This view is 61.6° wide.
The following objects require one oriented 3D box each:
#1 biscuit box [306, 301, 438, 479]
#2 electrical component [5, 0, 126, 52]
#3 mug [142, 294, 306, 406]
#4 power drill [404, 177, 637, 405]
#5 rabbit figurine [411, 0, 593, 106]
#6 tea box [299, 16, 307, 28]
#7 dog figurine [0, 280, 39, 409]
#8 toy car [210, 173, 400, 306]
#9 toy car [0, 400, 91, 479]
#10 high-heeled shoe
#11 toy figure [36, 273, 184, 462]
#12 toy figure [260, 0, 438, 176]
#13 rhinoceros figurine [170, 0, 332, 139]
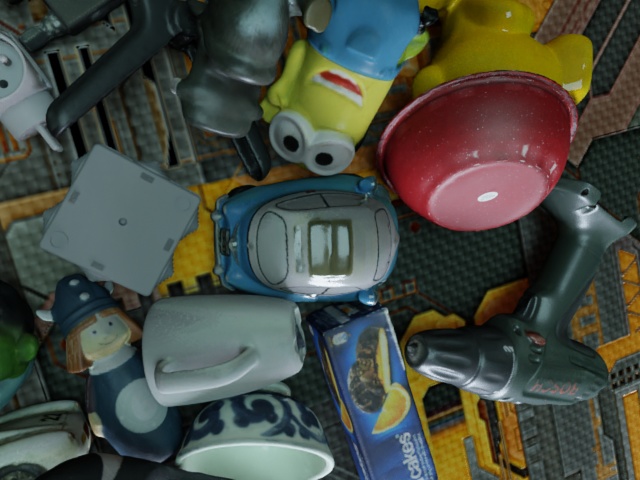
[{"bbox_3d":[0.050,0.153,0.472,0.059,0.063,0.202,-21,100,-14],"label":"biscuit box"},{"bbox_3d":[-0.185,-0.192,0.379,0.102,0.045,0.078,-34,102,-12],"label":"electrical component"},{"bbox_3d":[-0.067,0.077,0.390,0.107,0.109,0.080,-9,92,3],"label":"mug"},{"bbox_3d":[0.196,0.049,0.487,0.232,0.086,0.207,24,80,-28],"label":"power drill"},{"bbox_3d":[0.124,-0.178,0.458,0.162,0.122,0.173,4,79,-8],"label":"rabbit figurine"},{"bbox_3d":[0.032,-0.264,0.428,0.169,0.068,0.098,-40,106,-11],"label":"tea box"},{"bbox_3d":[-0.271,0.078,0.286,0.191,0.219,0.108,10,95,-17],"label":"dog figurine"},{"bbox_3d":[-0.001,-0.001,0.423,0.162,0.103,0.109,-1,94,-19],"label":"toy car"},{"bbox_3d":[-0.265,0.167,0.369,0.202,0.074,0.056,-15,102,-16],"label":"toy car"},{"bbox_3d":[-0.077,0.197,0.374,0.145,0.248,0.086,-7,57,5],"label":"high-heeled shoe"},{"bbox_3d":[-0.154,0.096,0.409,0.058,0.064,0.154,-16,103,27],"label":"toy figure"},{"bbox_3d":[0.023,-0.128,0.395,0.082,0.089,0.180,36,122,18],"label":"toy figure"},{"bbox_3d":[-0.047,-0.162,0.346,0.073,0.112,0.190,9,98,-35],"label":"rhinoceros figurine"}]
